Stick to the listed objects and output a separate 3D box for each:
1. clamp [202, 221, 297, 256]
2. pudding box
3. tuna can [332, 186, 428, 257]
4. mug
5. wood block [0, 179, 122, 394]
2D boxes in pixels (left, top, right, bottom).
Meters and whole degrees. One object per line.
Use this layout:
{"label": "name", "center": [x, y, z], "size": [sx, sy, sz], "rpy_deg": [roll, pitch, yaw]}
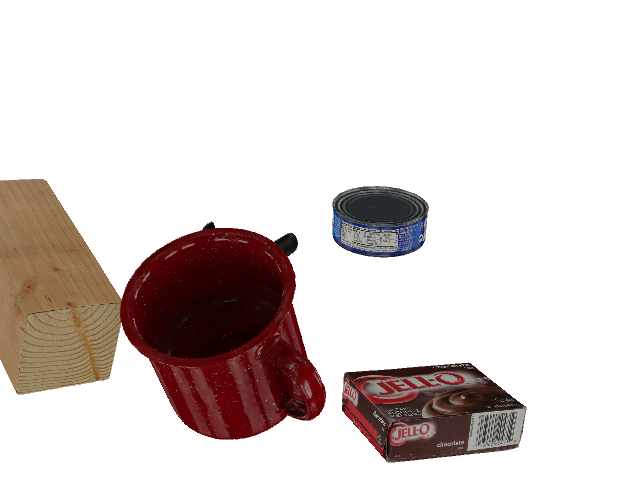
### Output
{"label": "clamp", "center": [-0.093, 0.037, 1.256], "size": [0.120, 0.039, 0.171], "rpy_deg": [-2, 40, 9]}
{"label": "pudding box", "center": [0.083, 0.127, 0.805], "size": [0.113, 0.039, 0.090], "rpy_deg": [0, 16, -21]}
{"label": "tuna can", "center": [0.053, -0.017, 0.954], "size": [0.086, 0.034, 0.086], "rpy_deg": [1, 25, -1]}
{"label": "mug", "center": [-0.043, 0.058, 0.573], "size": [0.117, 0.081, 0.093], "rpy_deg": [26, 58, 32]}
{"label": "wood block", "center": [-0.267, 0.035, 0.990], "size": [0.090, 0.091, 0.206], "rpy_deg": [-6, 37, -34]}
